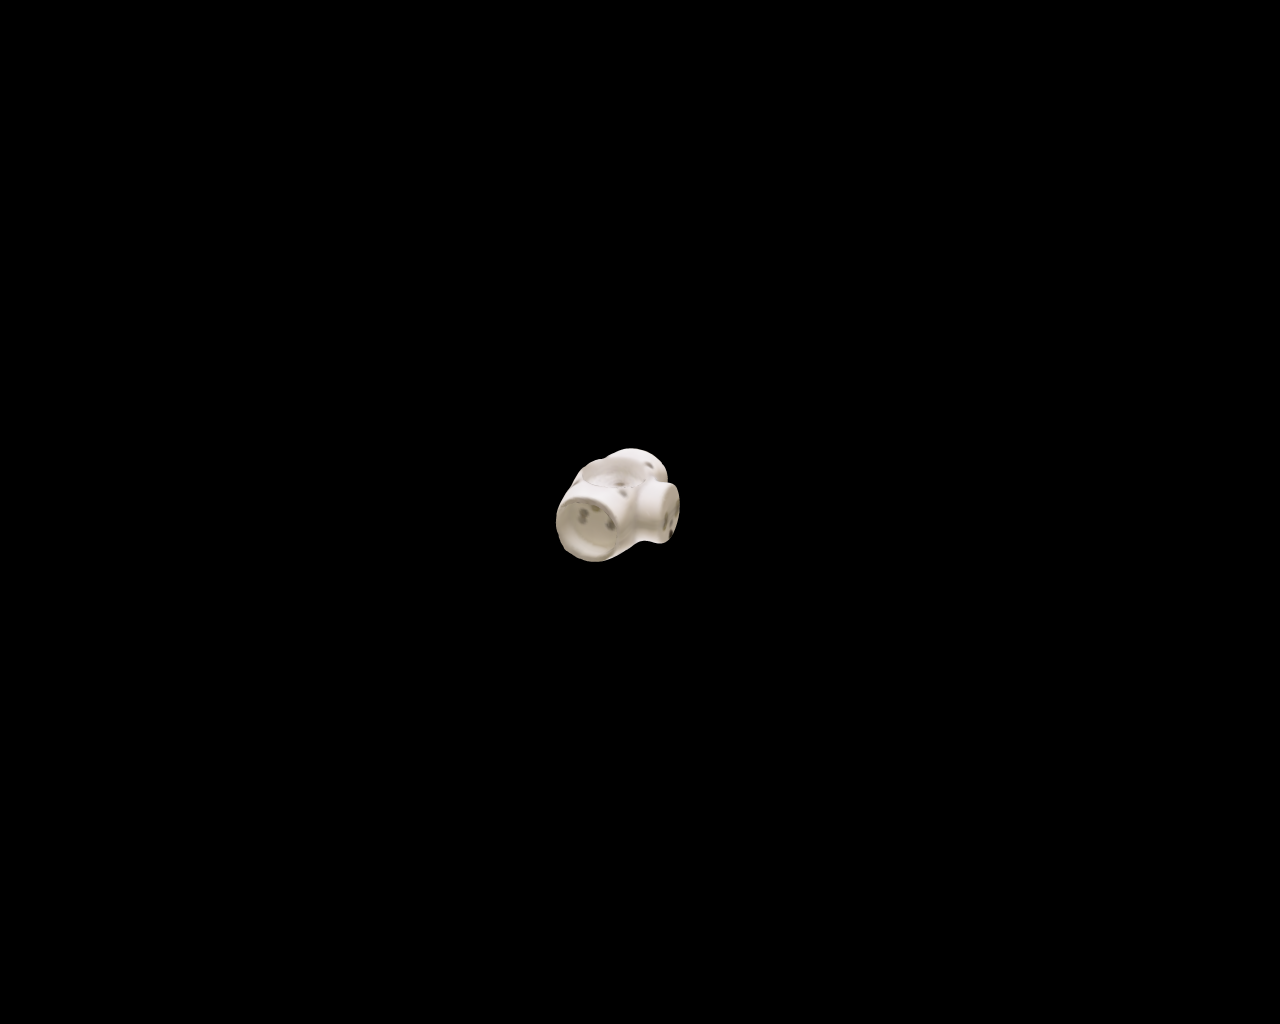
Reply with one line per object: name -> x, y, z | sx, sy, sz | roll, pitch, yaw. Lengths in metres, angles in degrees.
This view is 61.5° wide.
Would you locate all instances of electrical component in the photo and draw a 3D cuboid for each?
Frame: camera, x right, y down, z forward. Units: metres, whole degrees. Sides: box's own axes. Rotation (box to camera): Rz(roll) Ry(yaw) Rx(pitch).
electrical component -> 0.001, -0.003, 0.650 | 0.079, 0.044, 0.077 | 11, 29, 21
